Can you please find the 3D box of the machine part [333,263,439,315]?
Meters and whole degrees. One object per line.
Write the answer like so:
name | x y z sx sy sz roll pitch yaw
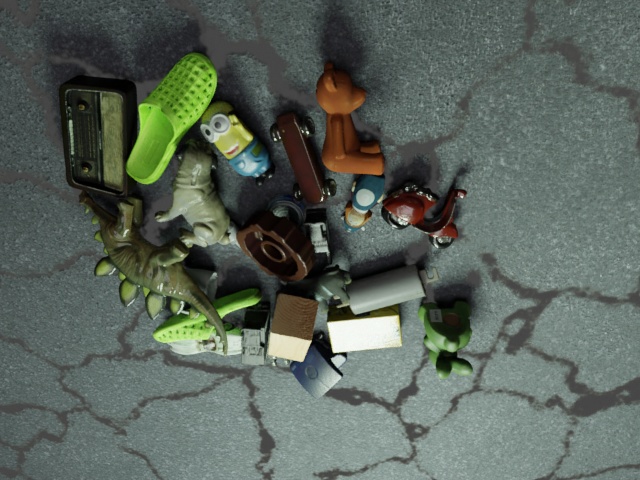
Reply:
machine part | 0.149 0.112 1.216 0.243 0.079 0.079 -16 117 12

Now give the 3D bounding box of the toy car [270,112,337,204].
toy car | -0.032 -0.164 1.088 0.089 0.053 0.201 -6 120 29

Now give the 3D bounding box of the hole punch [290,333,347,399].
hole punch | -0.006 0.318 1.337 0.116 0.092 0.142 35 119 -11

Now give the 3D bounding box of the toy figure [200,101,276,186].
toy figure | -0.163 -0.192 1.067 0.082 0.089 0.180 -40 119 8

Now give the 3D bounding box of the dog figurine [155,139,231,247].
dog figurine | -0.227 -0.091 1.077 0.172 0.121 0.190 28 132 -12

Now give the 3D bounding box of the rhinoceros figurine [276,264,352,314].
rhinoceros figurine | -0.017 0.113 1.210 0.190 0.073 0.112 -22 138 37

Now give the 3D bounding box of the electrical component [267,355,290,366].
electrical component | -0.111 0.279 1.357 0.063 0.021 0.093 -11 118 10

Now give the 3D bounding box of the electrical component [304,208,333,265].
electrical component | -0.002 -0.004 1.165 0.048 0.075 0.119 -4 122 6

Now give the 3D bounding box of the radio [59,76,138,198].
radio | -0.440 -0.207 1.077 0.131 0.073 0.229 10 119 -2

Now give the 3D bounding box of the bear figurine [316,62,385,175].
bear figurine | 0.057 -0.230 1.012 0.132 0.120 0.195 0 114 -1

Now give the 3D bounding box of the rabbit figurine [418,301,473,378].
rabbit figurine | 0.303 0.246 1.255 0.121 0.159 0.170 -8 134 -3

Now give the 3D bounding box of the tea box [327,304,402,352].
tea box | 0.106 0.204 1.275 0.170 0.068 0.098 -5 118 8

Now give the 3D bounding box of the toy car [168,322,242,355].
toy car | -0.284 0.246 1.330 0.202 0.056 0.073 0 120 3

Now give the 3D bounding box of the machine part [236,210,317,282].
machine part | -0.091 0.014 1.140 0.180 0.056 0.179 26 147 18

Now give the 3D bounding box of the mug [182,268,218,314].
mug | -0.302 0.115 1.237 0.107 0.109 0.080 12 162 9

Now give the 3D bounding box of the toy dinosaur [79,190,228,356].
toy dinosaur | -0.353 0.060 1.161 0.471 0.105 0.198 39 108 3

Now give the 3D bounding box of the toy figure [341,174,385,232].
toy figure | 0.087 -0.076 1.129 0.064 0.058 0.154 39 124 26

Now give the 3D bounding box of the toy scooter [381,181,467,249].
toy scooter | 0.226 -0.068 1.113 0.184 0.075 0.135 25 118 -14

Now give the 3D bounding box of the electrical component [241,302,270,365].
electrical component | -0.152 0.229 1.280 0.058 0.115 0.134 5 117 3
